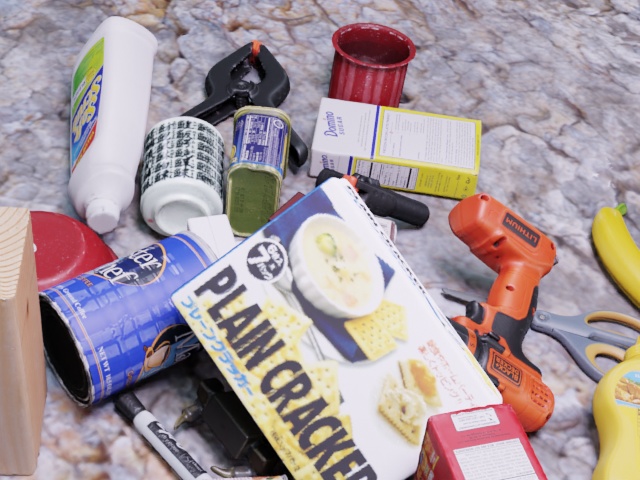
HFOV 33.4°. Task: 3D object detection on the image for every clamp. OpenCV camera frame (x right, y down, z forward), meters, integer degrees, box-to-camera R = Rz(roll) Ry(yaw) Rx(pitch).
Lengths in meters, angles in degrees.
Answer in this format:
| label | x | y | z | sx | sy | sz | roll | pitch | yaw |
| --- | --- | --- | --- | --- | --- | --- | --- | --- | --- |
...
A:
| label | x | y | z | sx | sy | sz | roll | pitch | yaw |
| --- | --- | --- | --- | --- | --- | --- | --- | --- | --- |
| clamp | -0.094 | -0.151 | 1.163 | 0.164 | 0.036 | 0.210 | 2 | 42 | -2 |
| clamp | 0.032 | -0.047 | 1.025 | 0.120 | 0.039 | 0.171 | 15 | 0 | 21 |

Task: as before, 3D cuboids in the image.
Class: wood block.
| label | x | y | z | sx | sy | sz | roll | pitch | yaw |
| --- | --- | --- | --- | --- | --- | --- | --- | --- | --- |
| wood block | -0.256 | 0.079 | 0.788 | 0.090 | 0.206 | 0.091 | 2 | 44 | -8 |

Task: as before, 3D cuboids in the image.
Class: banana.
| label | x | y | z | sx | sy | sz | roll | pitch | yaw |
| --- | --- | --- | --- | --- | --- | --- | --- | --- | --- |
| banana | 0.317 | 0.028 | 1.050 | 0.069 | 0.037 | 0.198 | -7 | 47 | -15 |

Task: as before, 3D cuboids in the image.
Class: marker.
| label | x | y | z | sx | sy | sz | roll | pitch | yaw |
| --- | --- | --- | --- | --- | --- | --- | --- | --- | --- |
| marker | -0.125 | 0.164 | 0.856 | 0.020 | 0.020 | 0.121 | -30 | 57 | -32 |

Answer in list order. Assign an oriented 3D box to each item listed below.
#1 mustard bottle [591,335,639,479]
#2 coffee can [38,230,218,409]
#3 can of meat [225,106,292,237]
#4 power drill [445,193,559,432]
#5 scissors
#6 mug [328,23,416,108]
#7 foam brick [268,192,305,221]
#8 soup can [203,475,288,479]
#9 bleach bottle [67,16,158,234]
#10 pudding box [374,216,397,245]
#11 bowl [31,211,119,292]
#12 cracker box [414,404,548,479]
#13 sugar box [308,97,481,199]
| label | x | y | z | sx | sy | sz | roll | pitch | yaw |
| --- | --- | --- | --- | --- | --- | --- | --- | --- | --- |
| mustard bottle | 0.275 | 0.157 | 0.891 | 0.096 | 0.058 | 0.191 | 17 | 48 | -3 |
| coffee can | -0.154 | 0.064 | 0.892 | 0.140 | 0.103 | 0.103 | -25 | 54 | -29 |
| can of meat | -0.061 | -0.064 | 1.037 | 0.057 | 0.102 | 0.084 | 6 | 47 | -2 |
| power drill | 0.135 | 0.052 | 0.925 | 0.184 | 0.057 | 0.187 | 35 | 50 | -21 |
| scissors | 0.213 | 0.090 | 0.986 | 0.201 | 0.016 | 0.096 | 6 | 45 | -2 |
| mug | 0.048 | -0.190 | 1.189 | 0.093 | 0.081 | 0.117 | -13 | 45 | -24 |
| foam brick | -0.007 | 0.001 | 1.013 | 0.078 | 0.053 | 0.051 | 31 | 49 | 20 |
| soup can | -0.074 | 0.210 | 0.784 | 0.102 | 0.068 | 0.068 | -2 | 46 | -10 |
| bleach bottle | -0.208 | -0.110 | 1.059 | 0.068 | 0.103 | 0.251 | 26 | 36 | -30 |
| pudding box | 0.038 | 0.047 | 0.949 | 0.039 | 0.090 | 0.113 | 12 | 44 | 1 |
| bowl | -0.254 | 0.024 | 0.950 | 0.162 | 0.055 | 0.162 | 4 | 45 | -4 |
| cracker box | 0.126 | 0.243 | 0.715 | 0.072 | 0.164 | 0.214 | -9 | 47 | -14 |
| sugar box | 0.080 | -0.097 | 1.132 | 0.176 | 0.048 | 0.093 | 7 | 44 | 3 |
